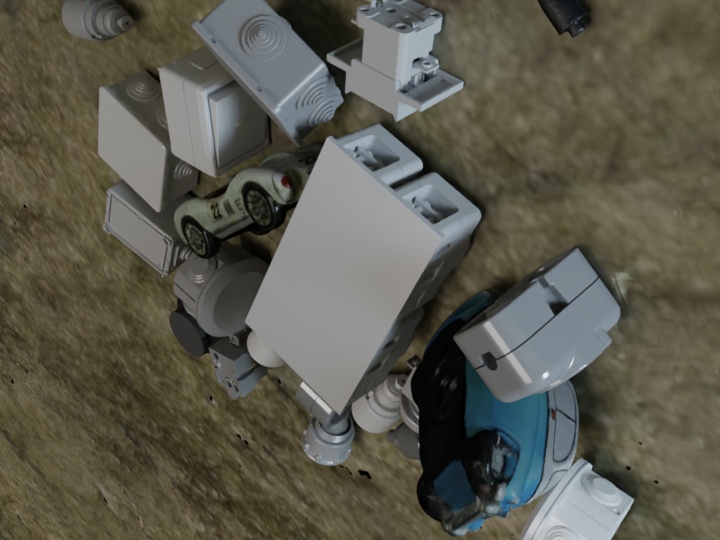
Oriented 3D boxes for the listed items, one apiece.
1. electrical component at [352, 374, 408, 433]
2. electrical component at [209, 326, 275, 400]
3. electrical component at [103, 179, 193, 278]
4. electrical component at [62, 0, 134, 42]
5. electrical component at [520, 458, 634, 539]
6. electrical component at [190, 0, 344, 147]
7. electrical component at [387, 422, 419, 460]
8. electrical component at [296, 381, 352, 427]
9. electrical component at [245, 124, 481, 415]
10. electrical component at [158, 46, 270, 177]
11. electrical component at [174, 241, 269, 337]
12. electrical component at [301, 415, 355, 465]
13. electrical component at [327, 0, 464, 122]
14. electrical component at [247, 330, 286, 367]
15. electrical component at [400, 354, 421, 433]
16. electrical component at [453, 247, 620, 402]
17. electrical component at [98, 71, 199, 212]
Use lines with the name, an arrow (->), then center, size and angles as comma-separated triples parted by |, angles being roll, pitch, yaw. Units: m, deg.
electrical component -> 0.022, 0.107, 0.895 | 0.040, 0.040, 0.078 | 49, 146, 9
electrical component -> -0.107, 0.082, 1.020 | 0.048, 0.055, 0.066 | 23, 135, 38
electrical component -> -0.183, -0.045, 1.005 | 0.096, 0.061, 0.061 | 38, 144, 11
electrical component -> -0.220, -0.213, 0.913 | 0.078, 0.040, 0.040 | 20, 134, 41
electrical component -> 0.152, 0.178, 0.761 | 0.051, 0.080, 0.080 | 33, 142, 21
electrical component -> -0.060, -0.141, 0.739 | 0.099, 0.048, 0.099 | 47, 180, 11
electrical component -> 0.045, 0.142, 0.903 | 0.061, 0.035, 0.035 | -5, 115, 55
electrical component -> -0.028, 0.070, 0.913 | 0.074, 0.052, 0.138 | 42, 144, 18
electrical component -> 0.000, 0.000, 0.776 | 0.105, 0.060, 0.186 | 43, 131, 18
electrical component -> -0.109, -0.119, 0.839 | 0.061, 0.062, 0.096 | 30, 140, 32
electrical component -> -0.121, 0.015, 0.959 | 0.051, 0.080, 0.080 | 37, 143, 34
electrical component -> -0.025, 0.146, 0.987 | 0.048, 0.048, 0.062 | 41, 137, 20
electrical component -> 0.023, -0.136, 0.677 | 0.081, 0.042, 0.063 | 33, 140, 28
electrical component -> -0.074, 0.056, 0.966 | 0.045, 0.045, 0.055 | 47, 146, 12
electrical component -> 0.060, 0.097, 0.836 | 0.066, 0.048, 0.055 | 43, 138, 17
electrical component -> 0.113, 0.037, 0.668 | 0.059, 0.095, 0.054 | 54, 147, 0
electrical component -> -0.184, -0.115, 0.948 | 0.100, 0.048, 0.099 | 43, 145, 18
